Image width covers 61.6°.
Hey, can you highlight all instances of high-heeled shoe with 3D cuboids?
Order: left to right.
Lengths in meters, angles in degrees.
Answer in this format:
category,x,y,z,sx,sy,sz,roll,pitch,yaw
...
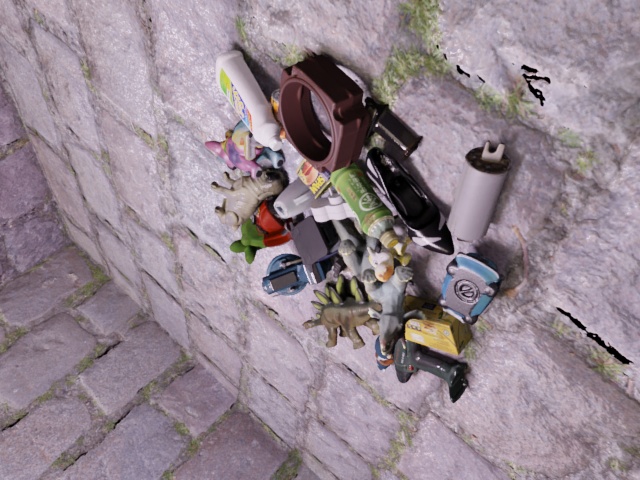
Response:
category,x,y,z,sx,sy,sz,roll,pitch,yaw
high-heeled shoe,0.180,-0.082,1.060,0.249,0.086,0.145,48,172,32

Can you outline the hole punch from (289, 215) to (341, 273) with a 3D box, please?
category,x,y,z,sx,sy,sz,roll,pitch,yaw
hole punch,-0.003,-0.004,1.361,0.116,0.092,0.142,-32,82,46

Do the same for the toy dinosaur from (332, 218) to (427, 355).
category,x,y,z,sx,sy,sz,roll,pitch,yaw
toy dinosaur,0.128,0.076,1.271,0.192,0.131,0.405,75,173,-49

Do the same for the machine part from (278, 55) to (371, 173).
category,x,y,z,sx,sy,sz,roll,pitch,yaw
machine part,0.000,-0.253,1.101,0.202,0.087,0.200,47,150,22

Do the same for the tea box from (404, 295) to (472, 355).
category,x,y,z,sx,sy,sz,roll,pitch,yaw
tea box,0.269,0.203,1.299,0.170,0.068,0.098,11,133,44

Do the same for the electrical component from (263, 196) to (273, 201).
category,x,y,z,sx,sy,sz,roll,pitch,yaw
electrical component,-0.134,-0.094,1.491,0.102,0.078,0.045,41,179,24

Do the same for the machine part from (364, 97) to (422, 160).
category,x,y,z,sx,sy,sz,roll,pitch,yaw
machine part,0.133,-0.214,1.055,0.139,0.039,0.084,41,139,17

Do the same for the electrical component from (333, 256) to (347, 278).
category,x,y,z,sx,sy,sz,roll,pitch,yaw
electrical component,0.060,0.060,1.412,0.021,0.063,0.094,38,146,18

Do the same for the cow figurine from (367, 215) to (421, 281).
category,x,y,z,sx,sy,sz,roll,pitch,yaw
cow figurine,0.150,0.011,1.149,0.098,0.167,0.068,25,146,33

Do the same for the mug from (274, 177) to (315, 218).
category,x,y,z,sx,sy,sz,roll,pitch,yaw
mug,-0.055,-0.101,1.343,0.110,0.107,0.080,-2,124,54

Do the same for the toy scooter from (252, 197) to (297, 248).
category,x,y,z,sx,sy,sz,roll,pitch,yaw
toy scooter,-0.121,-0.035,1.442,0.135,0.075,0.183,-25,139,22

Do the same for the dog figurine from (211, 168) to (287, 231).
category,x,y,z,sx,sy,sz,roll,pitch,yaw
dog figurine,-0.177,-0.105,1.444,0.191,0.121,0.172,3,129,17

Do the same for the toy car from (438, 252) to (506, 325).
category,x,y,z,sx,sy,sz,roll,pitch,yaw
toy car,0.312,0.088,1.088,0.109,0.103,0.161,30,132,24

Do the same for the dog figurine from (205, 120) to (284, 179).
category,x,y,z,sx,sy,sz,roll,pitch,yaw
dog figurine,-0.208,-0.251,1.379,0.219,0.108,0.191,29,144,35

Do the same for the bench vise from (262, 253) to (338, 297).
category,x,y,z,sx,sy,sz,roll,pitch,yaw
bench vise,-0.058,0.079,1.512,0.128,0.224,0.241,57,178,-8

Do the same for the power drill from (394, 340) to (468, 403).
category,x,y,z,sx,sy,sz,roll,pitch,yaw
power drill,0.287,0.342,1.428,0.208,0.086,0.231,30,142,41

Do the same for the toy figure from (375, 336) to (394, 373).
category,x,y,z,sx,sy,sz,roll,pitch,yaw
toy figure,0.187,0.327,1.546,0.058,0.064,0.154,-1,139,5

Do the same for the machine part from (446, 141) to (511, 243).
category,x,y,z,sx,sy,sz,roll,pitch,yaw
machine part,0.283,-0.080,0.971,0.079,0.079,0.243,33,146,24

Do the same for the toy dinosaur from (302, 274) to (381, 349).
category,x,y,z,sx,sy,sz,roll,pitch,yaw
toy dinosaur,0.083,0.198,1.498,0.472,0.105,0.198,-21,103,49

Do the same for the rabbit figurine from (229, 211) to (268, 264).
category,x,y,z,sx,sy,sz,roll,pitch,yaw
rabbit figurine,-0.181,-0.005,1.589,0.121,0.159,0.170,36,163,3
